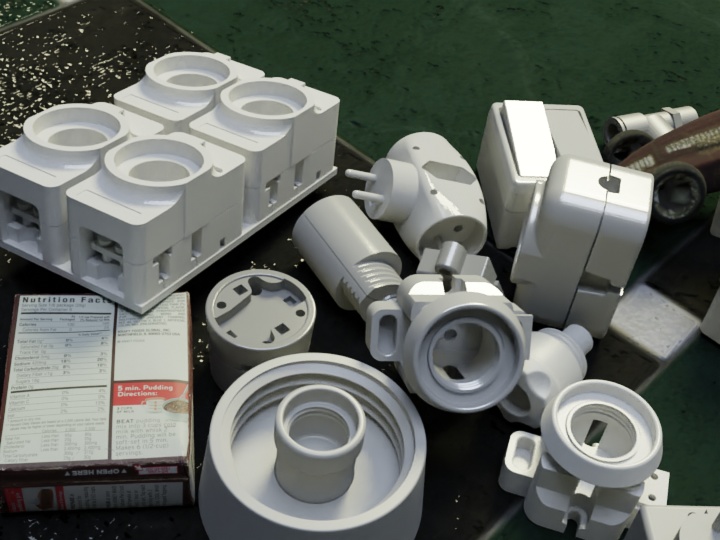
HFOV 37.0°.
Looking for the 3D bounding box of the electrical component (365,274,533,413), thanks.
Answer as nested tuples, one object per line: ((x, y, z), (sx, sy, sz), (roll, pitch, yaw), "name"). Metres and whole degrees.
((0.046, 0.034, 0.509), (0.078, 0.058, 0.057), (1, 12, -8), "electrical component")

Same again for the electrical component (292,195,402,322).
((0.000, 0.000, 0.600), (0.043, 0.043, 0.081), (-19, 51, -25), "electrical component")

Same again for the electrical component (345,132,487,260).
((0.029, -0.045, 0.642), (0.079, 0.043, 0.077), (9, 42, -26), "electrical component")

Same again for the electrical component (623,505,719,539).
((0.152, 0.130, 0.469), (0.047, 0.076, 0.065), (3, 45, -6), "electrical component")

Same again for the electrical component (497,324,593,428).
((0.098, 0.051, 0.564), (0.043, 0.043, 0.062), (36, 50, 25), "electrical component")

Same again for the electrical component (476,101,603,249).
((0.113, -0.057, 0.661), (0.062, 0.061, 0.096), (1, 45, -8), "electrical component")

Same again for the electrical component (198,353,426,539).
((-0.020, 0.087, 0.498), (0.108, 0.060, 0.108), (4, 45, -4), "electrical component")

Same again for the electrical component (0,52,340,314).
((-0.104, -0.062, 0.608), (0.105, 0.060, 0.186), (23, 37, 22), "electrical component")

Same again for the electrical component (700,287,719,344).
((0.271, 0.022, 0.610), (0.109, 0.056, 0.109), (38, 52, 26), "electrical component")

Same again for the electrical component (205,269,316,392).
((-0.052, 0.035, 0.554), (0.055, 0.047, 0.055), (4, 45, -4), "electrical component")

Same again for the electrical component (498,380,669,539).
((0.112, 0.090, 0.517), (0.078, 0.057, 0.058), (16, 45, 7), "electrical component")

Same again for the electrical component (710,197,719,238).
((0.244, -0.046, 0.577), (0.083, 0.075, 0.047), (20, 46, 13), "electrical component")

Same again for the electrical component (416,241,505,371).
((0.048, 0.026, 0.572), (0.048, 0.066, 0.055), (9, 63, 26), "electrical component")

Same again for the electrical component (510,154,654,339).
((0.119, -0.013, 0.594), (0.059, 0.095, 0.053), (15, 45, 6), "electrical component")
